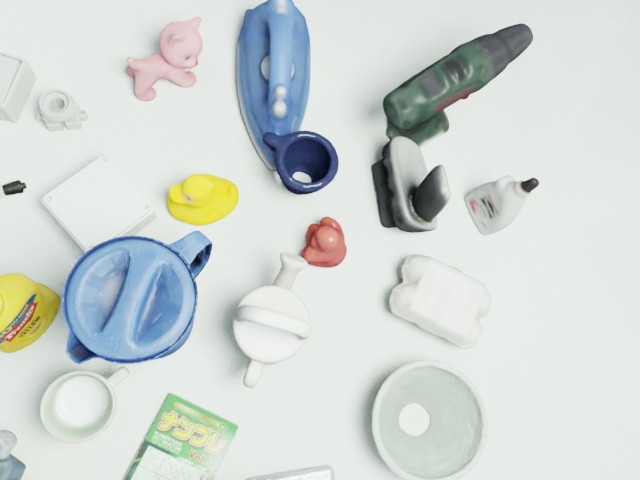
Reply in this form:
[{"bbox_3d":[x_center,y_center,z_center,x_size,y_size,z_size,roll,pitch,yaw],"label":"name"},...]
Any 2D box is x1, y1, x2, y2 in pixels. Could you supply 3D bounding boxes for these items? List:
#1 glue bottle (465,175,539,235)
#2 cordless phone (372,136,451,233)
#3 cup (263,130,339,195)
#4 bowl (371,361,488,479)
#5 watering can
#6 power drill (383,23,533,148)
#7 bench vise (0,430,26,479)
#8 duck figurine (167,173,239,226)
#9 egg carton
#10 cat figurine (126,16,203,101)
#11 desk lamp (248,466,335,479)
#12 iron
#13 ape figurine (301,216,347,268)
[{"bbox_3d":[0.277,-0.062,0.856,0.037,0.173,0.078,-26,83,-15],"label":"glue bottle"},{"bbox_3d":[0.147,-0.094,0.833,0.094,0.185,0.147,-11,79,-13],"label":"cordless phone"},{"bbox_3d":[-0.036,-0.110,0.849,0.118,0.095,0.092,31,73,-2],"label":"cup"},{"bbox_3d":[0.144,0.255,0.808,0.167,0.074,0.167,2,77,-10],"label":"bowl"},{"bbox_3d":[-0.063,0.102,0.743,0.101,0.194,0.173,-2,77,-11],"label":"watering can"},{"bbox_3d":[0.184,-0.219,0.857,0.230,0.208,0.075,-32,84,-16],"label":"power drill"},{"bbox_3d":[-0.426,0.302,0.614,0.121,0.219,0.207,17,74,-6],"label":"bench vise"},{"bbox_3d":[-0.167,-0.067,0.819,0.105,0.086,0.077,-9,79,-12],"label":"duck figurine"},{"bbox_3d":[0.180,0.090,0.856,0.150,0.069,0.107,26,74,-4],"label":"egg carton"},{"bbox_3d":[-0.224,-0.273,0.840,0.128,0.117,0.067,-26,83,-15],"label":"cat figurine"},{"bbox_3d":[-0.059,0.342,0.677,0.203,0.213,0.118,-6,78,-12],"label":"desk lamp"},{"bbox_3d":[-0.062,-0.247,0.852,0.119,0.141,0.258,0,77,-10],"label":"iron"},{"bbox_3d":[0.008,0.003,0.832,0.078,0.092,0.076,-39,86,-16],"label":"ape figurine"}]
